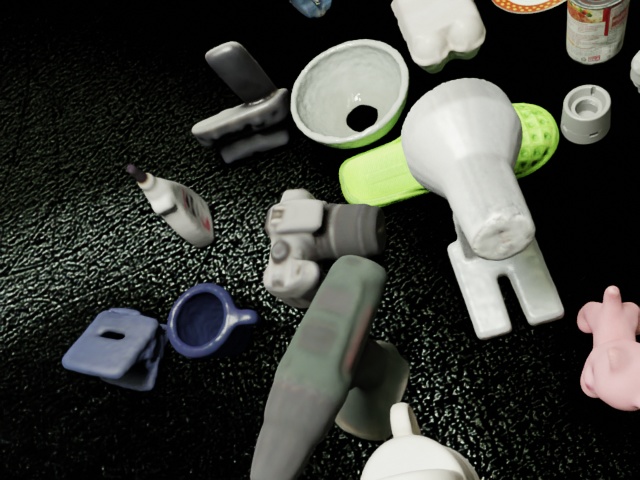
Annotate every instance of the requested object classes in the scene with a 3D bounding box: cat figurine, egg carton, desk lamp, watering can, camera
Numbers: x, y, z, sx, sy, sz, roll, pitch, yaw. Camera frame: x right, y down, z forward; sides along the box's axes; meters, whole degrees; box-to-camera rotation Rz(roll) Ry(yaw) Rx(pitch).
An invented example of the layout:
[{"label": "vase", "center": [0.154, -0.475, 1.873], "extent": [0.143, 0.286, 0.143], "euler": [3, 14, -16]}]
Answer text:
[{"label": "cat figurine", "center": [0.281, 0.106, 0.537], "extent": [0.067, 0.118, 0.128], "euler": [-4, 66, 21]}, {"label": "egg carton", "center": [0.165, -0.309, 0.801], "extent": [0.107, 0.070, 0.150], "euler": [-22, 61, 12]}, {"label": "desk lamp", "center": [0.171, -0.029, 0.587], "extent": [0.117, 0.214, 0.203], "euler": [-20, 61, 13]}, {"label": "watering can", "center": [0.090, 0.235, 0.511], "extent": [0.101, 0.194, 0.172], "euler": [-36, 59, 3]}, {"label": "camera", "center": [0.006, 0.003, 0.705], "extent": [0.136, 0.101, 0.143], "euler": [-2, 66, 21]}]

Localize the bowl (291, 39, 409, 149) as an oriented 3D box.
[{"label": "bowl", "center": [0.048, -0.188, 0.790], "extent": [0.167, 0.075, 0.167], "euler": [-9, 64, 18]}]

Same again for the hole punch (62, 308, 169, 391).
[{"label": "hole punch", "center": [-0.269, 0.139, 0.761], "extent": [0.108, 0.091, 0.101], "euler": [4, 69, 24]}]

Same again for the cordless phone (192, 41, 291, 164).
[{"label": "cordless phone", "center": [-0.129, -0.201, 0.803], "extent": [0.147, 0.185, 0.094], "euler": [-21, 61, 13]}]

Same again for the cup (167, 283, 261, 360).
[{"label": "cup", "center": [-0.115, 0.108, 0.710], "extent": [0.117, 0.095, 0.091], "euler": [-8, 64, 19]}]

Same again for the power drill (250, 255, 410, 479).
[{"label": "power drill", "center": [0.023, 0.141, 0.573], "extent": [0.075, 0.209, 0.230], "euler": [10, 71, 26]}]

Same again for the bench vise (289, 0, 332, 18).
[{"label": "bench vise", "center": [-0.006, -0.454, 0.848], "extent": [0.121, 0.220, 0.207], "euler": [27, 79, 30]}]

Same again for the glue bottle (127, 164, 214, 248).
[{"label": "glue bottle", "center": [-0.203, -0.054, 0.774], "extent": [0.037, 0.173, 0.078], "euler": [-26, 60, 9]}]
